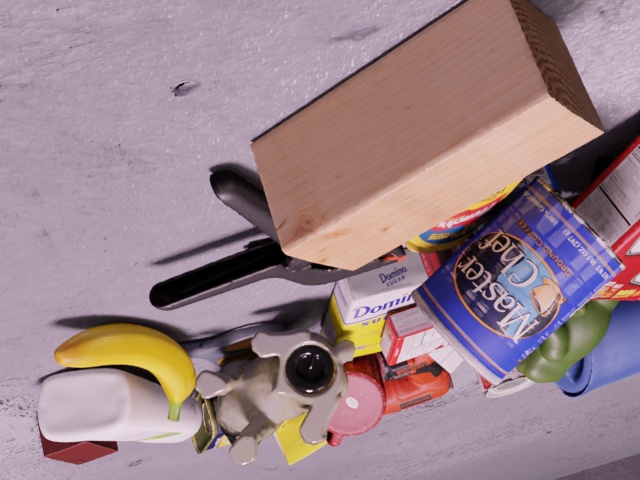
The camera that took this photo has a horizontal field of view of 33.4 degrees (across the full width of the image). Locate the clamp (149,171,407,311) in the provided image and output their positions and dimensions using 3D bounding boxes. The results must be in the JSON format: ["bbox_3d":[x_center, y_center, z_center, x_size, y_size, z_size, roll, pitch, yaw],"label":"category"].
[{"bbox_3d":[-0.029,0.010,0.862,0.209,0.036,0.165,5,143,-34],"label":"clamp"}]

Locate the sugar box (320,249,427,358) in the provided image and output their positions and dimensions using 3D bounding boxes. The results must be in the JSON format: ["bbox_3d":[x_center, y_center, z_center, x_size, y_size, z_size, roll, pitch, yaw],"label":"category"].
[{"bbox_3d":[0.058,0.068,1.079,0.093,0.048,0.176,-13,159,-13],"label":"sugar box"}]

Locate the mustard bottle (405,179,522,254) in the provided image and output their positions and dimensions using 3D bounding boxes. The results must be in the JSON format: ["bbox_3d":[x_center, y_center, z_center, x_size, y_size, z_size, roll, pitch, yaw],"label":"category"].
[{"bbox_3d":[0.108,-0.040,0.846,0.096,0.058,0.192,-17,160,-25],"label":"mustard bottle"}]

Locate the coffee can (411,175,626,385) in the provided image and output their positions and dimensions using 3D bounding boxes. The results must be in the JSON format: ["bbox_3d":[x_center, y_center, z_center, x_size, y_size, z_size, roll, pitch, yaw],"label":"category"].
[{"bbox_3d":[0.159,0.033,0.861,0.140,0.103,0.102,-44,153,8],"label":"coffee can"}]

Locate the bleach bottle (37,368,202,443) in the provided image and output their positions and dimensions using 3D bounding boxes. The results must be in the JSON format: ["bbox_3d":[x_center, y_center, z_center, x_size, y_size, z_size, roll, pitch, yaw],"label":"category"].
[{"bbox_3d":[-0.197,0.187,1.144,0.103,0.068,0.250,-9,164,12],"label":"bleach bottle"}]

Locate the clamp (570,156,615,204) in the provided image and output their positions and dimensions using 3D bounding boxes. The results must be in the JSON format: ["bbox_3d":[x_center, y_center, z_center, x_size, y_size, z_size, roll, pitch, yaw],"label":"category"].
[{"bbox_3d":[0.261,-0.029,1.015,0.120,0.039,0.171,-36,155,32],"label":"clamp"}]

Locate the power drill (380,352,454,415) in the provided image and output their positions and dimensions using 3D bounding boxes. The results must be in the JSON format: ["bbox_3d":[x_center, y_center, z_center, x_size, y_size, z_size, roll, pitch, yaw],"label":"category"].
[{"bbox_3d":[0.088,0.163,1.306,0.184,0.057,0.187,-19,158,2],"label":"power drill"}]

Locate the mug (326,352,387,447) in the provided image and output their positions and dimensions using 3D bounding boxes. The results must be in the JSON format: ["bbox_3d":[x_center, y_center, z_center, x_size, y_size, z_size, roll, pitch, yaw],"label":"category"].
[{"bbox_3d":[0.026,0.174,1.180,0.093,0.081,0.117,15,107,-8],"label":"mug"}]

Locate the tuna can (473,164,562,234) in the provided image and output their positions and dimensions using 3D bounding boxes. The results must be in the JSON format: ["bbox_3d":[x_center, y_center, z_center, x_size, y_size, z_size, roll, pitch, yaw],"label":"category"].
[{"bbox_3d":[0.167,-0.036,0.932,0.086,0.034,0.086,-16,158,-7],"label":"tuna can"}]

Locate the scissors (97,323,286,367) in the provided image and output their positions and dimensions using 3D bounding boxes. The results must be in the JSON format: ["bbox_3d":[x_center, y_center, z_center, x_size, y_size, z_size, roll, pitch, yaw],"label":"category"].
[{"bbox_3d":[-0.133,0.120,1.095,0.201,0.016,0.096,-11,157,-15],"label":"scissors"}]

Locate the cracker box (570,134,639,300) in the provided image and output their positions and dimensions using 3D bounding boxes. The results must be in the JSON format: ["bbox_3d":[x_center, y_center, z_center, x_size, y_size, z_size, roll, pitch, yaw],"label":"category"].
[{"bbox_3d":[0.310,-0.037,0.935,0.163,0.072,0.214,3,136,-45],"label":"cracker box"}]

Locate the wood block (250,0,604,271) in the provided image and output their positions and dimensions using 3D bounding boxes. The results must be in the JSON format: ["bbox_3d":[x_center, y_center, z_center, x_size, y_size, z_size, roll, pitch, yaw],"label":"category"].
[{"bbox_3d":[0.067,-0.067,0.710,0.206,0.091,0.090,-31,154,28],"label":"wood block"}]

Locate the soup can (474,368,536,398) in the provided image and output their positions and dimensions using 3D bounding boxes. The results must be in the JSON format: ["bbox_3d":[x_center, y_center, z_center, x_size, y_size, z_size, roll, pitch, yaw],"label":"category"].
[{"bbox_3d":[0.207,0.125,1.247,0.068,0.102,0.068,-15,157,-7],"label":"soup can"}]

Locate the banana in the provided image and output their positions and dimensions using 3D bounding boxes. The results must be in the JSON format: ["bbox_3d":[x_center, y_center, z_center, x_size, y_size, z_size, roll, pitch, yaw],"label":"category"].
[{"bbox_3d":[-0.168,0.114,0.997,0.037,0.069,0.197,10,160,33],"label":"banana"}]

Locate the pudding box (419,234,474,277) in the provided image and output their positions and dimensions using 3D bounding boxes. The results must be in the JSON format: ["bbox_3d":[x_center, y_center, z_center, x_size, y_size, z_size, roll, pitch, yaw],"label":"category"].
[{"bbox_3d":[0.135,0.029,0.986,0.039,0.090,0.113,-27,156,24],"label":"pudding box"}]

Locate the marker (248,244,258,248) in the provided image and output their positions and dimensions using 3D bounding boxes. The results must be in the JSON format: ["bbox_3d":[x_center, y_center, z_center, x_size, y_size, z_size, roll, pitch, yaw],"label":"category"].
[{"bbox_3d":[-0.006,0.001,0.909,0.121,0.020,0.020,-14,157,-9],"label":"marker"}]

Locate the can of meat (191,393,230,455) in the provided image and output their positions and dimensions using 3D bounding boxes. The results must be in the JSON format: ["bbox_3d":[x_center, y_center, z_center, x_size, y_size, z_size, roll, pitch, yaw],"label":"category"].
[{"bbox_3d":[-0.105,0.210,1.273,0.083,0.057,0.102,-10,157,-23],"label":"can of meat"}]

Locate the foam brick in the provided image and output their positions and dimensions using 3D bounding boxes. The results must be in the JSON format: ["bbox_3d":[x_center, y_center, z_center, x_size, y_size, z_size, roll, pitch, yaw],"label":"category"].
[{"bbox_3d":[-0.263,0.209,1.159,0.053,0.051,0.078,-21,157,9],"label":"foam brick"}]

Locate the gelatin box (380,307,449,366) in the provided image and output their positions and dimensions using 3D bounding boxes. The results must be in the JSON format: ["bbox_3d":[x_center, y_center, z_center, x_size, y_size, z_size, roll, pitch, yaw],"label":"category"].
[{"bbox_3d":[0.108,0.087,1.066,0.089,0.030,0.073,-18,156,-12],"label":"gelatin box"}]

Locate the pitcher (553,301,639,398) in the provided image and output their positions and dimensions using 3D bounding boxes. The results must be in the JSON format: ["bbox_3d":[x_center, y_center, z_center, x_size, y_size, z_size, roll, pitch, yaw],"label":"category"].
[{"bbox_3d":[0.383,0.087,1.280,0.242,0.145,0.149,-14,170,-19],"label":"pitcher"}]
